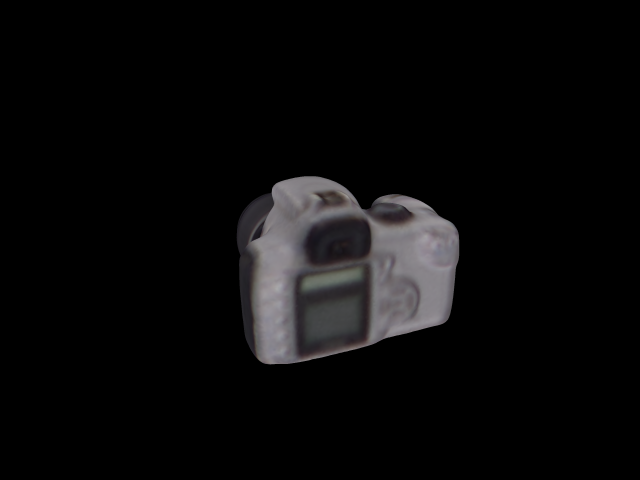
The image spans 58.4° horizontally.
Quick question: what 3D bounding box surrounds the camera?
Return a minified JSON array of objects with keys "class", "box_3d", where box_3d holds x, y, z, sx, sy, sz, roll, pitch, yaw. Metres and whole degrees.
[{"class":"camera","box_3d":[0.004,0.001,0.400,0.143,0.101,0.136,-9,24,-22]}]
